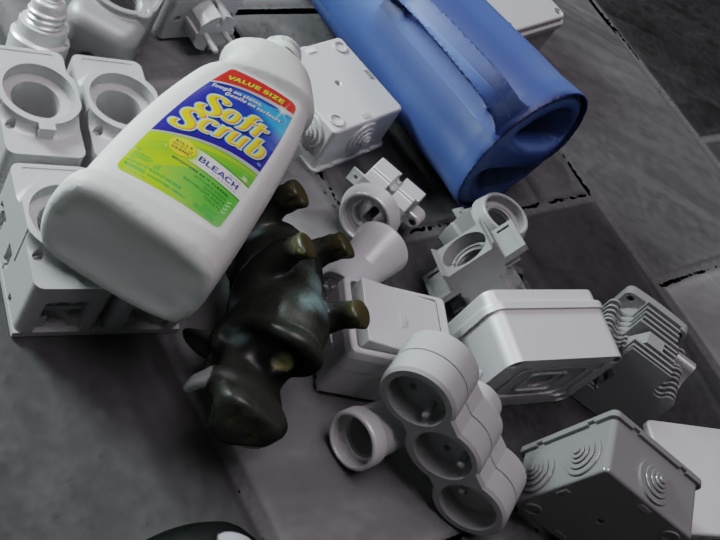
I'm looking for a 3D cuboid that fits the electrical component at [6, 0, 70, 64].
[{"bbox_3d":[-0.217,-0.158,0.729,0.040,0.078,0.040,20,33,-13],"label":"electrical component"}]

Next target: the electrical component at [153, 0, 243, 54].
[{"bbox_3d":[-0.123,-0.199,0.844,0.066,0.047,0.076,-16,66,-42],"label":"electrical component"}]

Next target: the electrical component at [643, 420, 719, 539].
[{"bbox_3d":[0.242,0.164,0.792,0.100,0.048,0.099,11,50,-27],"label":"electrical component"}]

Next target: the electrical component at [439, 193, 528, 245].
[{"bbox_3d":[0.100,-0.028,0.850,0.048,0.055,0.066,-16,66,-42],"label":"electrical component"}]

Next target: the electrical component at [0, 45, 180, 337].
[{"bbox_3d":[-0.175,-0.054,0.679,0.105,0.060,0.186,0,55,-34],"label":"electrical component"}]

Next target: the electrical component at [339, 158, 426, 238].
[{"bbox_3d":[0.014,-0.049,0.816,0.066,0.048,0.055,41,35,1],"label":"electrical component"}]

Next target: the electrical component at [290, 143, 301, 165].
[{"bbox_3d":[-0.073,-0.110,0.809,0.040,0.040,0.078,-4,57,-36],"label":"electrical component"}]

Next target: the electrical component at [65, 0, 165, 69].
[{"bbox_3d":[-0.180,-0.185,0.784,0.054,0.059,0.095,28,44,-13],"label":"electrical component"}]

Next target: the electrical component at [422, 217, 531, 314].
[{"bbox_3d":[0.092,0.004,0.806,0.063,0.081,0.042,51,12,-29],"label":"electrical component"}]

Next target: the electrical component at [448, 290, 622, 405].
[{"bbox_3d":[0.121,0.056,0.778,0.113,0.078,0.057,1,58,-34],"label":"electrical component"}]

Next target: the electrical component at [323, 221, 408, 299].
[{"bbox_3d":[0.000,0.000,0.769,0.044,0.044,0.065,42,48,2],"label":"electrical component"}]

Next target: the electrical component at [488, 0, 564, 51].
[{"bbox_3d":[0.128,-0.259,1.058,0.109,0.056,0.108,-26,73,-44],"label":"electrical component"}]

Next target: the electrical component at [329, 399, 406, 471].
[{"bbox_3d":[0.009,0.103,0.691,0.046,0.040,0.040,-15,65,-47],"label":"electrical component"}]

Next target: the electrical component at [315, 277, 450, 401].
[{"bbox_3d":[0.022,0.049,0.728,0.096,0.061,0.061,13,49,-26],"label":"electrical component"}]

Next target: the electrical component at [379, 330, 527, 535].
[{"bbox_3d":[0.067,0.095,0.691,0.073,0.052,0.138,-51,124,-44],"label":"electrical component"}]

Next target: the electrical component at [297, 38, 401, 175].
[{"bbox_3d":[-0.027,-0.134,0.858,0.100,0.048,0.099,-27,72,-43],"label":"electrical component"}]

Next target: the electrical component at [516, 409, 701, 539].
[{"bbox_3d":[0.163,0.148,0.714,0.100,0.100,0.048,39,46,-18],"label":"electrical component"}]
